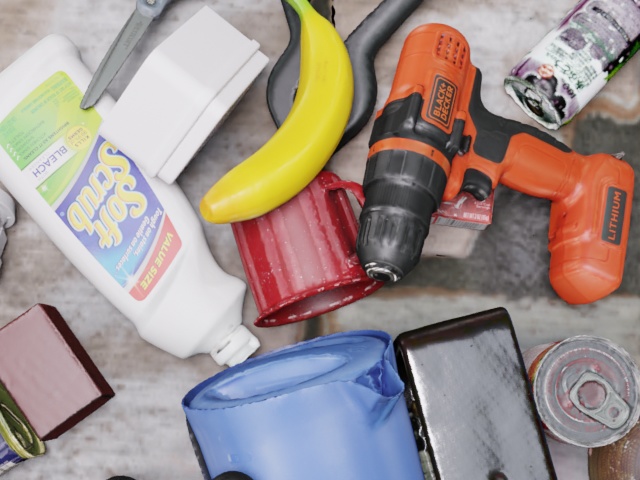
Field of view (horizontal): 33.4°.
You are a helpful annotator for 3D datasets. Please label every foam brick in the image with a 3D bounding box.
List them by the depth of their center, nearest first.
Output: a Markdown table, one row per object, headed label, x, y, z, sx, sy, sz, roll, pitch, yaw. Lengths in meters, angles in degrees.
| label | x | y | z | sx | sy | sz | roll | pitch | yaw |
| --- | --- | --- | --- | --- | --- | --- | --- | --- | --- |
| foam brick | -0.184 | 0.089 | 0.719 | 0.051 | 0.053 | 0.078 | -35 | 83 | -5 |

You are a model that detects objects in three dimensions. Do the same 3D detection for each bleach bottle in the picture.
| label | x | y | z | sx | sy | sz | roll | pitch | yaw |
| --- | --- | --- | --- | --- | --- | --- | --- | --- | --- |
| bleach bottle | -0.129 | -0.016 | 0.732 | 0.102 | 0.068 | 0.251 | -42 | 87 | -7 |

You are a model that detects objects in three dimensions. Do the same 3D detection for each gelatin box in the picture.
| label | x | y | z | sx | sy | sz | roll | pitch | yaw |
| --- | --- | --- | --- | --- | --- | --- | --- | --- | --- |
| gelatin box | 0.079 | -0.050 | 0.754 | 0.089 | 0.030 | 0.073 | 7 | 81 | 0 |

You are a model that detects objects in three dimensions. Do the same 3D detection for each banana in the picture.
| label | x | y | z | sx | sy | sz | roll | pitch | yaw |
| --- | --- | --- | --- | --- | --- | --- | --- | --- | --- |
| banana | -0.018 | -0.077 | 0.687 | 0.069 | 0.037 | 0.197 | 21 | 55 | -5 |

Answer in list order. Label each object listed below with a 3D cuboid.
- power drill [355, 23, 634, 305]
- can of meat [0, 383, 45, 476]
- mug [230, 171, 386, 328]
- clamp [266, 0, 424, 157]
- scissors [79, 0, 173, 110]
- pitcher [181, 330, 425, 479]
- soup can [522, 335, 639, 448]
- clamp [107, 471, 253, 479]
| label | x | y | z | sx | sy | sz | roll | pitch | yaw |
| --- | --- | --- | --- | --- | --- | --- | --- | --- | --- |
| power drill | 0.114 | -0.029 | 0.689 | 0.187 | 0.057 | 0.184 | 27 | 62 | -22 |
| can of meat | -0.247 | 0.122 | 0.712 | 0.084 | 0.057 | 0.102 | -32 | 83 | -3 |
| mug | -0.005 | 0.001 | 0.708 | 0.093 | 0.117 | 0.081 | -7 | 73 | -44 |
| clamp | 0.017 | -0.131 | 0.758 | 0.120 | 0.039 | 0.171 | 3 | 85 | 16 |
| scissors | -0.098 | -0.166 | 0.749 | 0.096 | 0.016 | 0.201 | 13 | 65 | -8 |
| pitcher | 0.005 | 0.186 | 0.663 | 0.145 | 0.149 | 0.243 | -16 | 96 | -1 |
| soup can | 0.162 | 0.099 | 0.698 | 0.068 | 0.102 | 0.068 | 0 | 82 | -1 |
| clamp | -0.092 | 0.187 | 0.647 | 0.036 | 0.210 | 0.164 | -27 | 120 | -41 |
